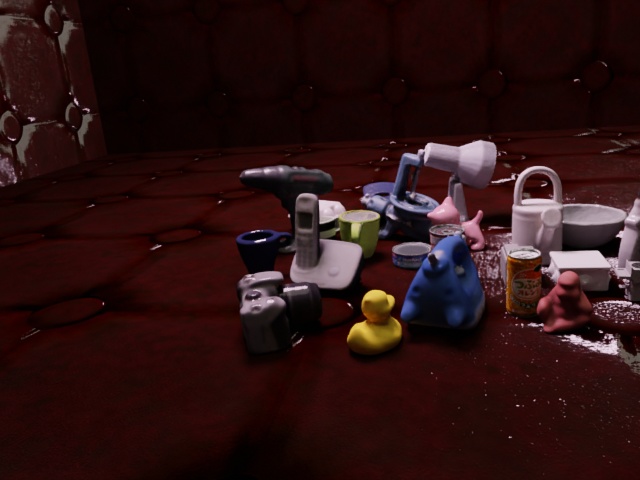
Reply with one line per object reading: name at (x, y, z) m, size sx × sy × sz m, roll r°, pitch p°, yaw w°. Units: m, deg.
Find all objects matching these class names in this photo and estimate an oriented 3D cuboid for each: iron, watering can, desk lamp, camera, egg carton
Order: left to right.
camera at (-0.065, 0.106, 0.947) m, size 0.137 × 0.101 × 0.143 m, roll -8°, pitch 17°, yaw -9°
egg carton at (-0.005, -0.064, 1.537) m, size 0.149 × 0.069 × 0.107 m, roll 8°, pitch 21°, yaw 35°
iron at (0.220, 0.054, 0.971) m, size 0.118 × 0.141 × 0.259 m, roll 4°, pitch 19°, yaw 26°
desk lamp at (0.341, -0.145, 1.460) m, size 0.203 × 0.214 × 0.118 m, roll -5°, pitch 17°, yaw -1°
watering can at (0.446, -0.052, 1.163) m, size 0.101 × 0.194 × 0.172 m, roll -10°, pitch 18°, yaw -16°

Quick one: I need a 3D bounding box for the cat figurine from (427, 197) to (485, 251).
cat figurine at (0.305, -0.038, 1.287) m, size 0.127 × 0.118 × 0.067 m, roll -3°, pitch 17°, yaw 7°

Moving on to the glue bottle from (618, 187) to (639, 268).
glue bottle at (0.584, -0.018, 1.051) m, size 0.078 × 0.173 × 0.037 m, roll -16°, pitch 20°, yaw -32°

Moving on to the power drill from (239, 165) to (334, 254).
power drill at (-0.072, -0.079, 1.366) m, size 0.230 × 0.208 × 0.075 m, roll -13°, pitch 19°, yaw -26°

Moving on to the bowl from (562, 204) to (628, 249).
bowl at (0.571, -0.024, 1.243) m, size 0.167 × 0.075 × 0.167 m, roll -4°, pitch 17°, yaw 2°

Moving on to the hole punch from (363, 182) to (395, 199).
hole punch at (0.177, -0.109, 1.594) m, size 0.108 × 0.091 × 0.101 m, roll -5°, pitch 17°, yaw 0°

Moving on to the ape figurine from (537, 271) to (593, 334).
ape figurine at (0.380, 0.093, 0.885) m, size 0.077 × 0.092 × 0.076 m, roll 11°, pitch 23°, yaw 42°

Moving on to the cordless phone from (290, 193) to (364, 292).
cordless phone at (0.010, 0.004, 1.115) m, size 0.147 × 0.185 × 0.094 m, roll 5°, pitch 20°, yaw 28°

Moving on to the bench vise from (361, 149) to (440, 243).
bench vise at (0.188, -0.105, 1.360) m, size 0.207 × 0.220 × 0.122 m, roll 1°, pitch 18°, yaw 18°

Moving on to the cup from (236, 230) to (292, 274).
cup at (-0.114, 0.032, 1.211) m, size 0.118 × 0.095 × 0.091 m, roll -10°, pitch 18°, yaw -16°

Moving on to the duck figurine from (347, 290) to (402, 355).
duck figurine at (0.083, 0.121, 0.883) m, size 0.077 × 0.086 × 0.105 m, roll 10°, pitch 23°, yaw 40°
